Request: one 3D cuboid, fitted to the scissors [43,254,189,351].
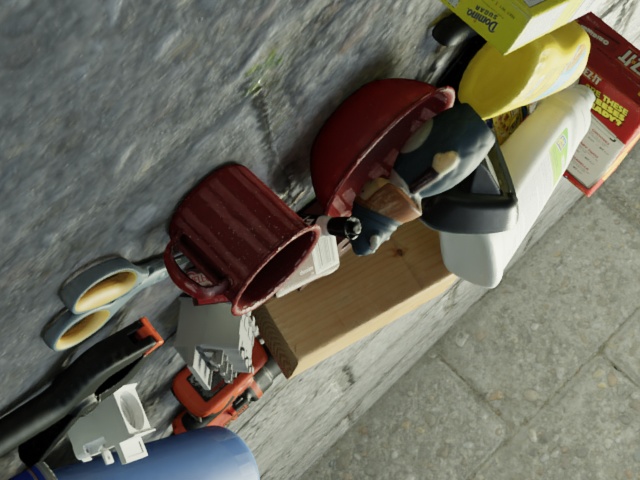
[{"bbox_3d":[-0.142,0.039,0.825,0.096,0.016,0.201,-48,167,19],"label":"scissors"}]

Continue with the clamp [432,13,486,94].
[{"bbox_3d":[0.179,-0.222,0.985,0.210,0.036,0.164,-43,168,5],"label":"clamp"}]

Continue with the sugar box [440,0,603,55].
[{"bbox_3d":[0.163,-0.209,0.852,0.175,0.093,0.048,-29,160,-49],"label":"sugar box"}]

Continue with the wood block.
[{"bbox_3d":[0.036,0.055,1.141,0.205,0.091,0.090,-27,167,-17],"label":"wood block"}]

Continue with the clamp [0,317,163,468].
[{"bbox_3d":[-0.203,0.126,0.852,0.171,0.039,0.120,-44,172,6],"label":"clamp"}]

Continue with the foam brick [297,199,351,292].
[{"bbox_3d":[-0.007,0.001,1.045,0.078,0.051,0.053,-40,165,-24],"label":"foam brick"}]

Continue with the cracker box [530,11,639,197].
[{"bbox_3d":[0.305,-0.165,1.258,0.072,0.164,0.214,-43,167,-19],"label":"cracker box"}]

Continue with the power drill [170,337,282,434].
[{"bbox_3d":[-0.097,0.158,1.222,0.184,0.057,0.188,-42,166,-14],"label":"power drill"}]

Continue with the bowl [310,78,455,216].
[{"bbox_3d":[0.043,-0.087,0.928,0.162,0.055,0.162,-43,166,-13],"label":"bowl"}]

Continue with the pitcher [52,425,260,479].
[{"bbox_3d":[-0.166,0.265,1.043,0.242,0.149,0.145,-11,149,-50],"label":"pitcher"}]

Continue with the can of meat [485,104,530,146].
[{"bbox_3d":[0.174,-0.138,1.119,0.084,0.058,0.102,-50,149,-19],"label":"can of meat"}]

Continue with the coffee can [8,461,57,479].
[{"bbox_3d":[-0.263,0.255,0.850,0.140,0.103,0.103,-26,159,-24],"label":"coffee can"}]

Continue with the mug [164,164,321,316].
[{"bbox_3d":[-0.067,0.002,0.800,0.117,0.081,0.093,-36,163,-37],"label":"mug"}]

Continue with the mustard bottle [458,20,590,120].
[{"bbox_3d":[0.210,-0.170,1.027,0.191,0.058,0.096,-23,156,-53],"label":"mustard bottle"}]

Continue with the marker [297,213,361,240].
[{"bbox_3d":[-0.010,-0.013,0.898,0.020,0.020,0.121,-37,-154,-34],"label":"marker"}]

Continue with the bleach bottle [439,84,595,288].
[{"bbox_3d":[0.219,-0.071,1.124,0.250,0.068,0.102,-49,146,-27],"label":"bleach bottle"}]

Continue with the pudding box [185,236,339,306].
[{"bbox_3d":[-0.048,0.023,0.924,0.090,0.039,0.113,-7,-173,32],"label":"pudding box"}]
